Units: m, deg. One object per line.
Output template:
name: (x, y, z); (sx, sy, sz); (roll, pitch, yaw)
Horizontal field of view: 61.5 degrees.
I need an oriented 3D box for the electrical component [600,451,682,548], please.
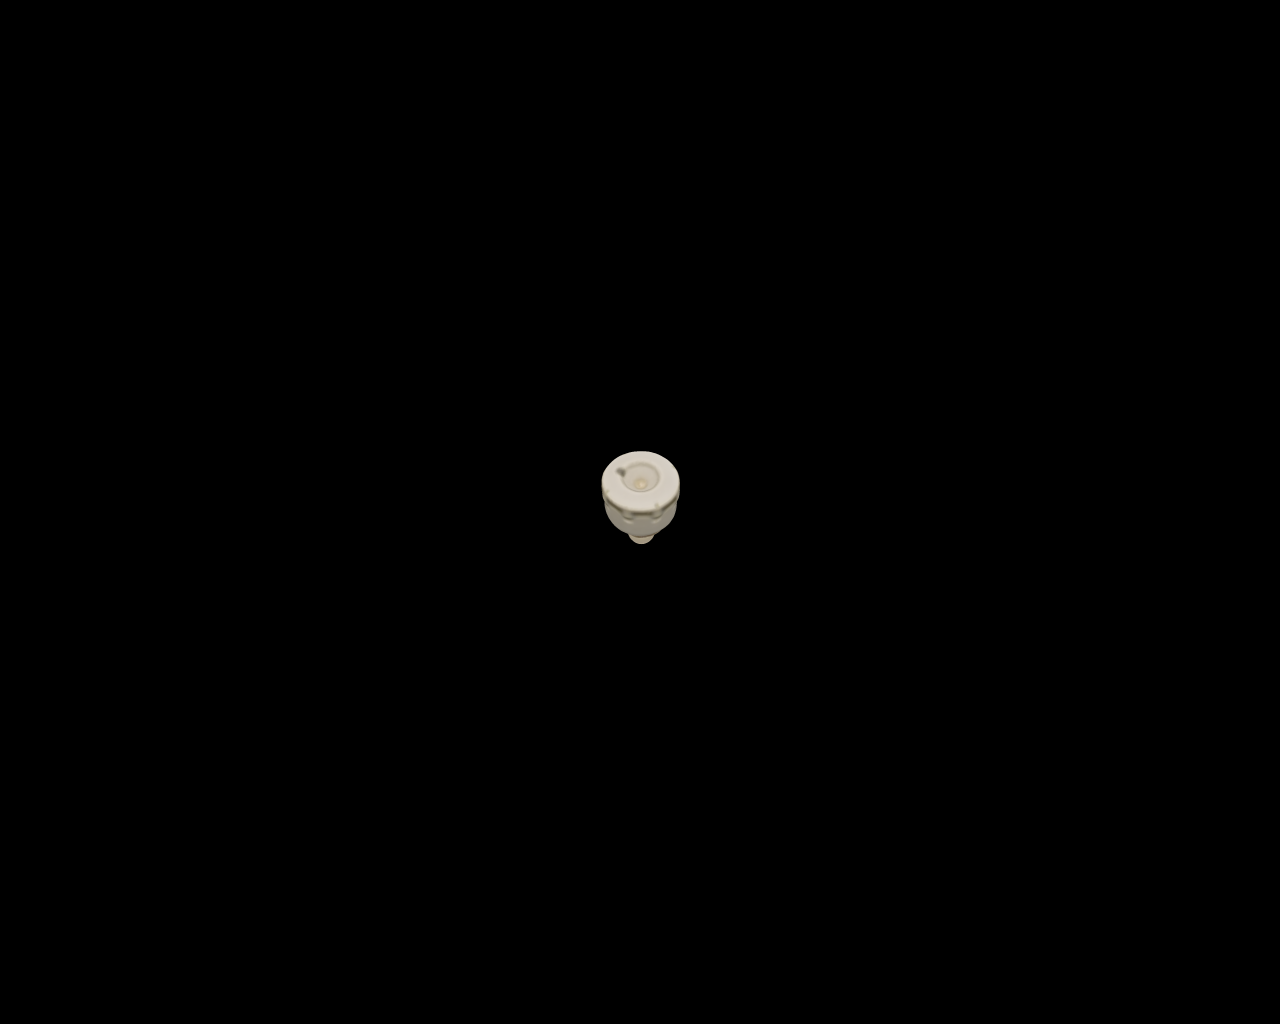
electrical component: (0.001, -0.003, 0.650); (0.048, 0.048, 0.062); (0, -37, 0)
